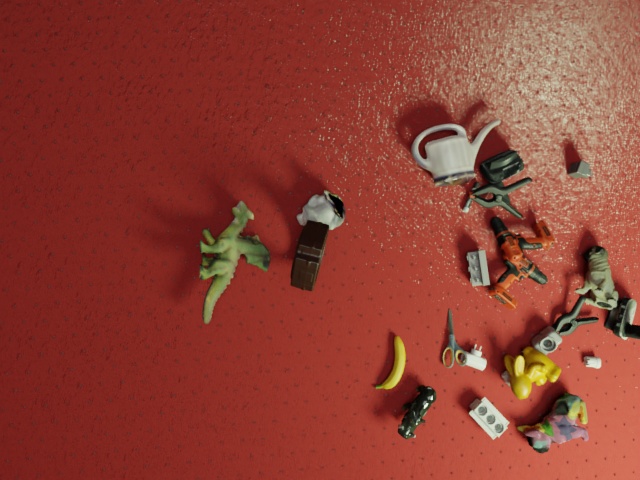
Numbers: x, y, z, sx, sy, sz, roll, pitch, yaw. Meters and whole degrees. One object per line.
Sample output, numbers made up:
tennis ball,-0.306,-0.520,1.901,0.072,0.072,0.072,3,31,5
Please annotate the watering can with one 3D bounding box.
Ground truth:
watering can,0.502,-0.313,1.842,0.348,0.103,0.225,-12,87,-4

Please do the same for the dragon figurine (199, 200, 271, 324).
dragon figurine,-0.288,0.071,1.762,0.243,0.121,0.412,-2,86,-12

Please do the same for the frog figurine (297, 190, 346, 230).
frog figurine,0.005,-0.091,1.806,0.157,0.125,0.137,-34,99,30
